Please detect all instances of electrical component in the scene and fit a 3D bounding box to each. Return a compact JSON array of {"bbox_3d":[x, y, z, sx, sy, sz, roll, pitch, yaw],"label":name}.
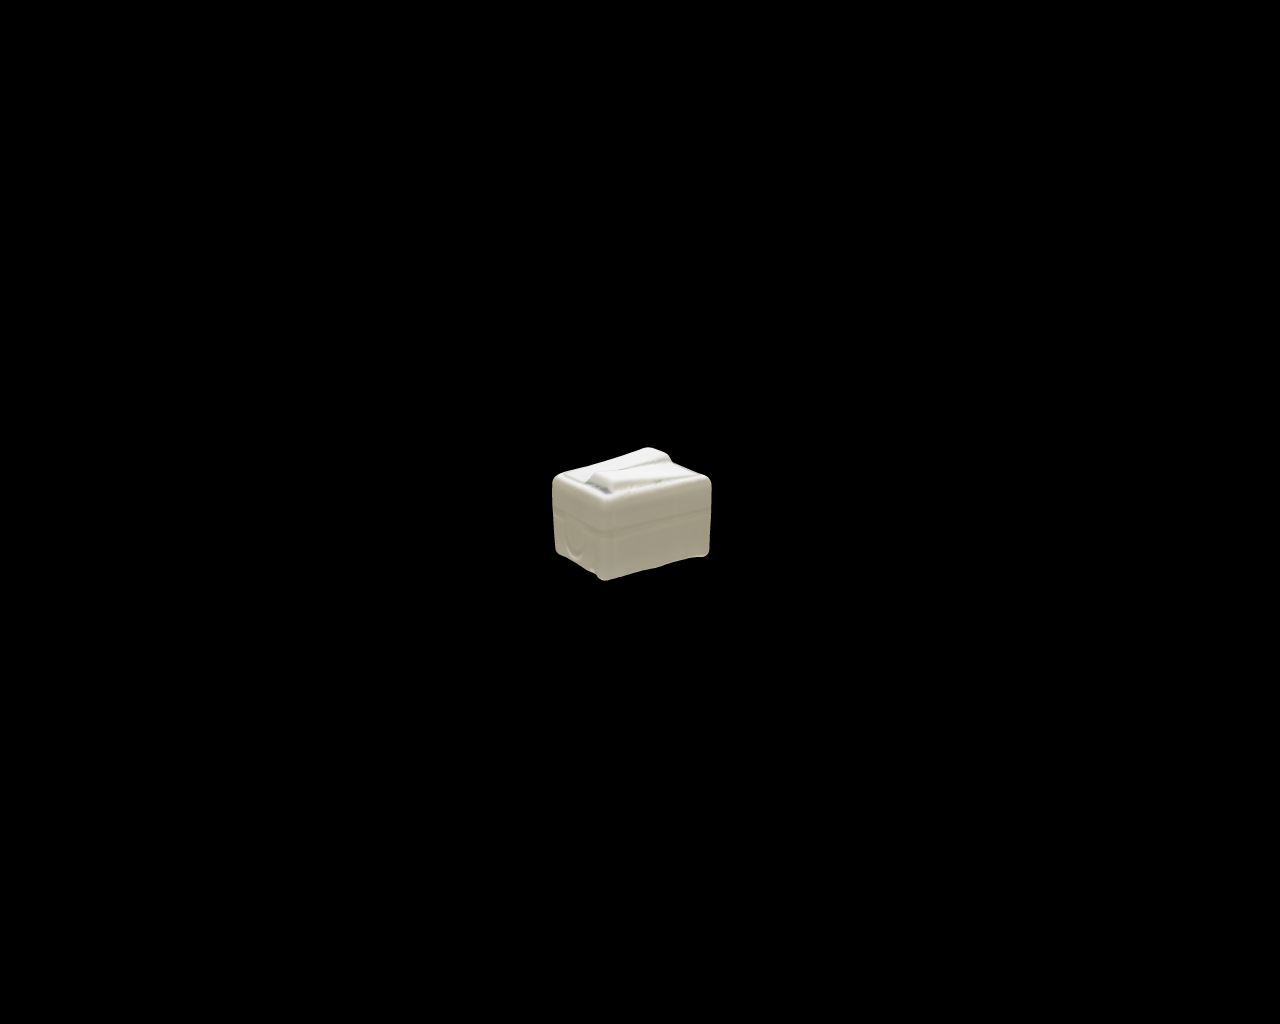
[{"bbox_3d":[0.001,-0.003,0.650,0.096,0.061,0.062,-12,23,-31],"label":"electrical component"}]
